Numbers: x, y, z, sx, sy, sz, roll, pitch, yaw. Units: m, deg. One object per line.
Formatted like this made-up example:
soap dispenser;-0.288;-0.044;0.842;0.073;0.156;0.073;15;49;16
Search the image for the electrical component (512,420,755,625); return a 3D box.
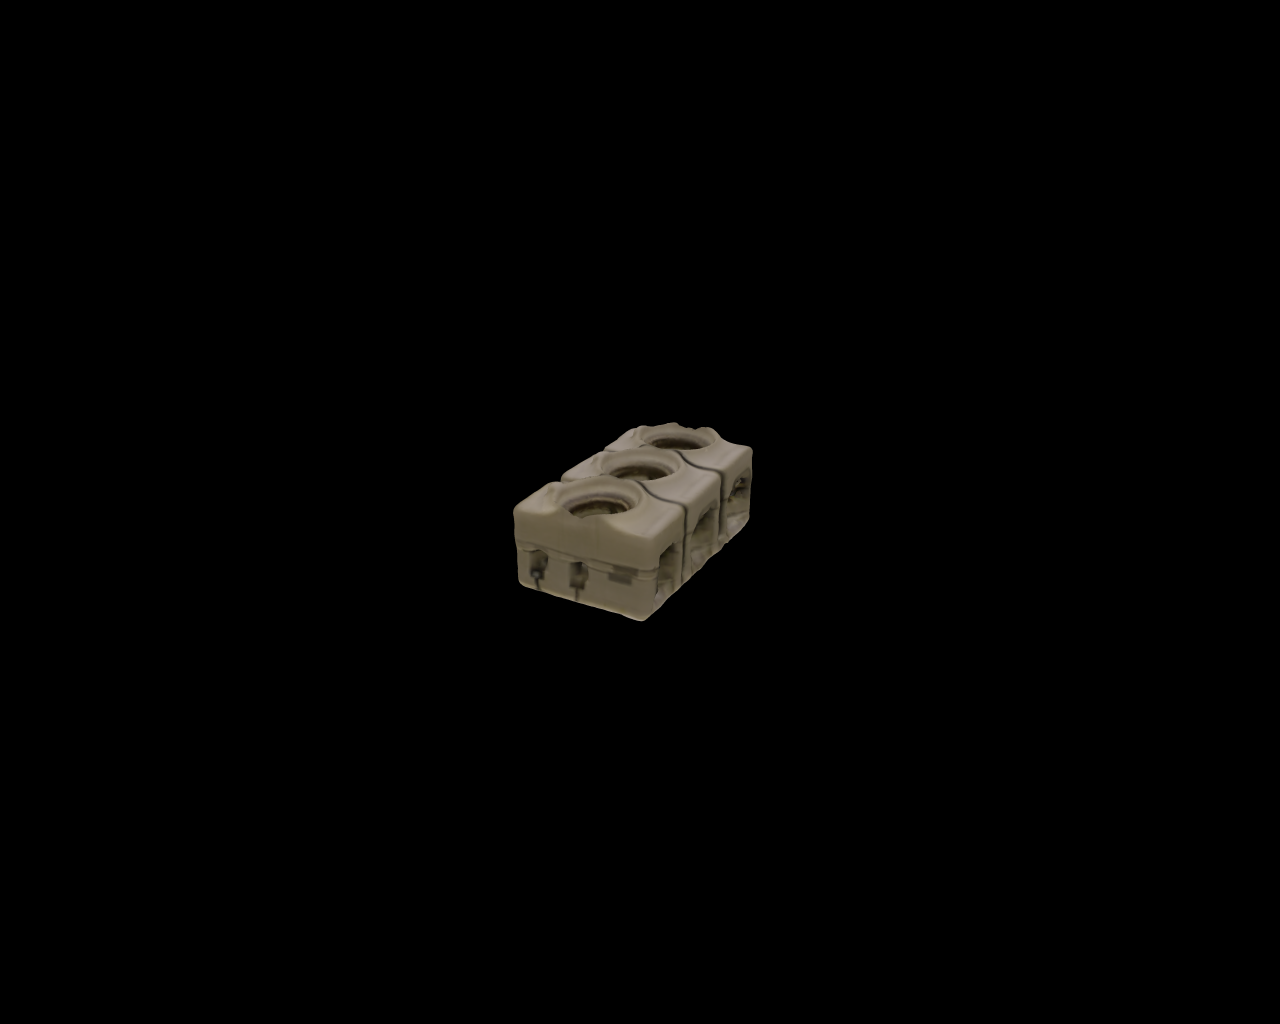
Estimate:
electrical component;0.001;-0.003;0.650;0.089;0.061;0.150;12;27;25
